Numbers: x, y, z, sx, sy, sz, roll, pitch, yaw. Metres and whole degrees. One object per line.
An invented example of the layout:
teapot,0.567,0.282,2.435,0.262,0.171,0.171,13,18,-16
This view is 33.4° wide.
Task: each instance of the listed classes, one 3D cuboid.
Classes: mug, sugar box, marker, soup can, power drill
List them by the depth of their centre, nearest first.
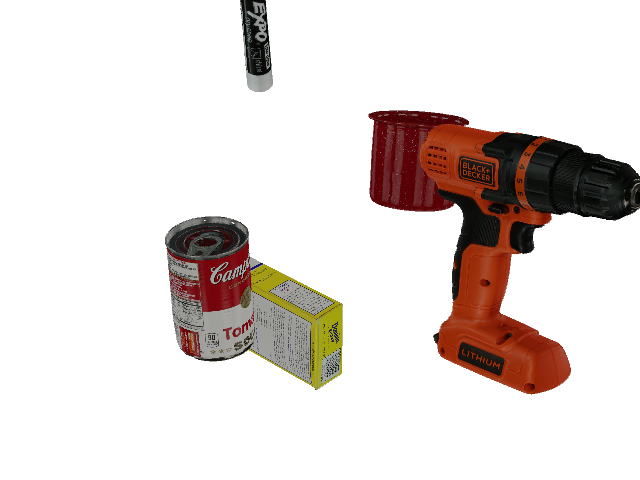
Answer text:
marker,-0.045,-0.154,0.728,0.020,0.020,0.121,0,-44,2
power drill,0.150,0.013,0.787,0.057,0.188,0.185,-15,23,-37
soup can,-0.090,0.041,0.884,0.068,0.102,0.068,-2,29,1
mug,0.100,-0.073,0.989,0.117,0.081,0.093,7,15,13
sugar box,-0.054,0.077,1.126,0.176,0.093,0.048,28,40,37
